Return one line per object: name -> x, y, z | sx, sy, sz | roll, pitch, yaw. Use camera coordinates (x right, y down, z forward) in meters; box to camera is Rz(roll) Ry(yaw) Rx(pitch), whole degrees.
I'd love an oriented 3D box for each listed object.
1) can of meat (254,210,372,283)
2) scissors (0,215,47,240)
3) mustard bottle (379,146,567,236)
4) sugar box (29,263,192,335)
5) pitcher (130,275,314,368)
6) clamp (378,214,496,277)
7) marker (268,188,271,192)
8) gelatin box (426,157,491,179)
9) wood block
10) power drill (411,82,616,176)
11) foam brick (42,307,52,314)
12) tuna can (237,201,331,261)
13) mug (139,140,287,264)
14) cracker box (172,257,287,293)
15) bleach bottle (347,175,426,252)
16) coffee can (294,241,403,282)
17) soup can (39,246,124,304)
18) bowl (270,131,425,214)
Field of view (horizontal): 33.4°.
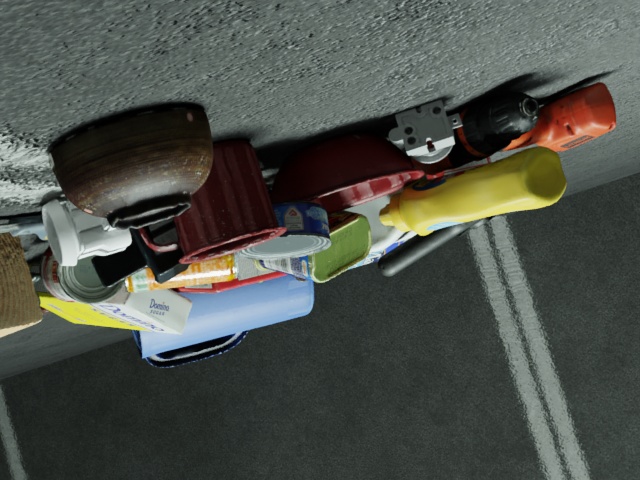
can of meat -> -0.007, 0.001, 1.117 | 0.084, 0.057, 0.101 | 15, -150, 39
scissors -> -0.261, -0.008, 0.931 | 0.201, 0.016, 0.096 | -13, 173, -37
mustard bottle -> 0.141, -0.043, 1.067 | 0.192, 0.058, 0.096 | -15, -176, 36
sugar box -> -0.235, 0.064, 1.161 | 0.177, 0.048, 0.093 | 4, 159, 39
pitcher -> -0.136, 0.077, 1.416 | 0.242, 0.145, 0.149 | -10, 170, -14
clamp -> 0.175, -0.034, 1.187 | 0.210, 0.036, 0.164 | -36, 174, 37
marker -> -0.090, -0.039, 1.147 | 0.120, 0.020, 0.020 | -13, 174, -36
gelatin box -> 0.165, -0.079, 1.259 | 0.089, 0.073, 0.030 | -13, 174, -37
wood block -> -0.364, 0.065, 0.974 | 0.206, 0.090, 0.090 | -20, 175, 32
power drill -> 0.208, -0.118, 1.086 | 0.187, 0.057, 0.185 | -11, 176, -29
foam brick -> -0.327, 0.060, 1.257 | 0.078, 0.051, 0.053 | -13, 174, -38
tuna can -> -0.034, -0.008, 0.967 | 0.086, 0.034, 0.086 | -6, 166, -2
mug -> -0.095, -0.029, 0.885 | 0.117, 0.081, 0.093 | -17, 175, -4
cracker box -> -0.094, 0.008, 1.216 | 0.164, 0.072, 0.213 | -2, -172, 45
bleach bottle -> 0.106, -0.045, 1.270 | 0.068, 0.102, 0.250 | -42, 164, 24
coffee can -> 0.027, -0.012, 1.361 | 0.140, 0.103, 0.103 | -14, 174, -28
soup can -> -0.232, 0.029, 1.041 | 0.068, 0.068, 0.102 | -15, -175, -23
bowl -> 0.016, -0.064, 1.029 | 0.162, 0.055, 0.162 | -17, 175, -2
